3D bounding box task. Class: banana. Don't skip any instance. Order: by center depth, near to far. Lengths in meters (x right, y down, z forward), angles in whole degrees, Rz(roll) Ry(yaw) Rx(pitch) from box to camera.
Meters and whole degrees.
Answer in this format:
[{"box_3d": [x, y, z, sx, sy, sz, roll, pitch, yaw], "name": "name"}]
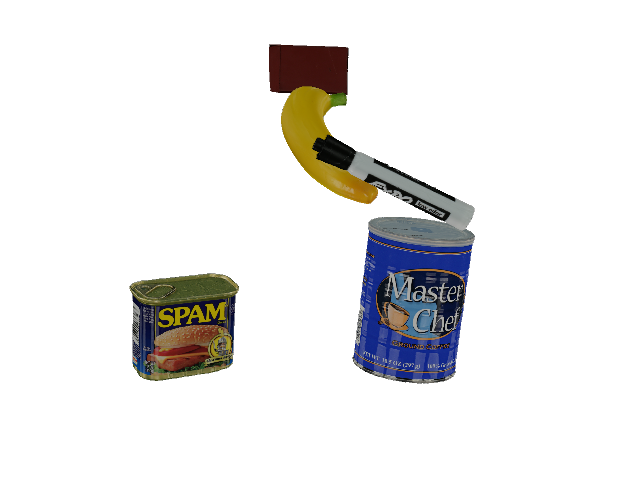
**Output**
[{"box_3d": [0.002, -0.092, 0.929, 0.069, 0.037, 0.198, -2, 34, -6], "name": "banana"}]

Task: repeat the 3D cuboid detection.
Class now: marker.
[{"box_3d": [0.050, -0.041, 0.739, 0.121, 0.020, 0.020, 26, -4, -8], "name": "marker"}]

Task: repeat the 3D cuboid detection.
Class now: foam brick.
[{"box_3d": [-0.013, -0.185, 1.153, 0.078, 0.051, 0.053, -1, 11, -14], "name": "foam brick"}]

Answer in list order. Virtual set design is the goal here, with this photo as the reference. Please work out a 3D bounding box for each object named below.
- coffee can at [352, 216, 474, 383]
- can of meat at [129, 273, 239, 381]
[{"box_3d": [0.090, 0.056, 1.039, 0.103, 0.140, 0.103, 6, 12, -1], "name": "coffee can"}, {"box_3d": [-0.132, 0.083, 1.033, 0.101, 0.084, 0.058, -5, 19, -26], "name": "can of meat"}]
